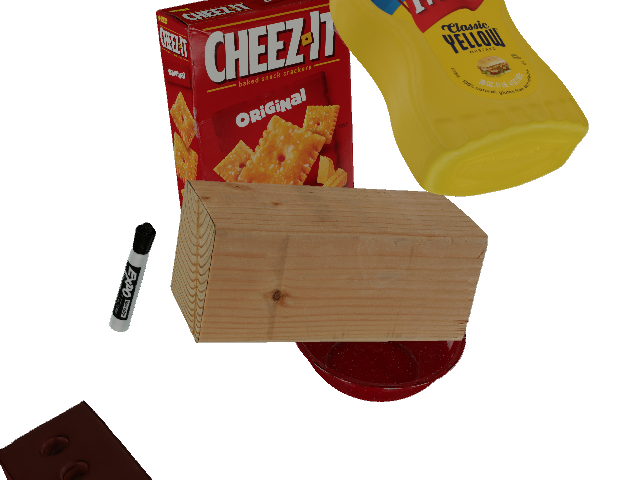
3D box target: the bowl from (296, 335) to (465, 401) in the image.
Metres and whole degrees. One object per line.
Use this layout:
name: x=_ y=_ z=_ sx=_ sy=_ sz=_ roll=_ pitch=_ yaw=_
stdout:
bowl: x=0.051 y=0.098 z=0.992 sx=0.162 sy=0.055 sz=0.162 roll=3 pitch=38 yaw=-3

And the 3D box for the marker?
marker: x=-0.175 y=0.034 z=0.996 sx=0.020 sy=0.121 sz=0.020 roll=16 pitch=31 yaw=-10

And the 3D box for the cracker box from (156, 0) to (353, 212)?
cracker box: x=-0.052 y=-0.114 z=0.978 sx=0.163 sy=0.214 sz=0.072 roll=-19 pitch=31 yaw=-28

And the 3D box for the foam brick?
foam brick: x=-0.114 y=0.129 z=0.523 sx=0.052 sy=0.051 sz=0.078 roll=-29 pitch=42 yaw=-25

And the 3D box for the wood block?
wood block: x=0.005 y=0.016 z=0.783 sx=0.205 sy=0.091 sz=0.090 roll=2 pitch=24 yaw=-22

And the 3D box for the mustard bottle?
mustard bottle: x=0.058 y=-0.116 z=0.574 sx=0.096 sy=0.192 sz=0.058 roll=-13 pitch=-29 yaw=-24
